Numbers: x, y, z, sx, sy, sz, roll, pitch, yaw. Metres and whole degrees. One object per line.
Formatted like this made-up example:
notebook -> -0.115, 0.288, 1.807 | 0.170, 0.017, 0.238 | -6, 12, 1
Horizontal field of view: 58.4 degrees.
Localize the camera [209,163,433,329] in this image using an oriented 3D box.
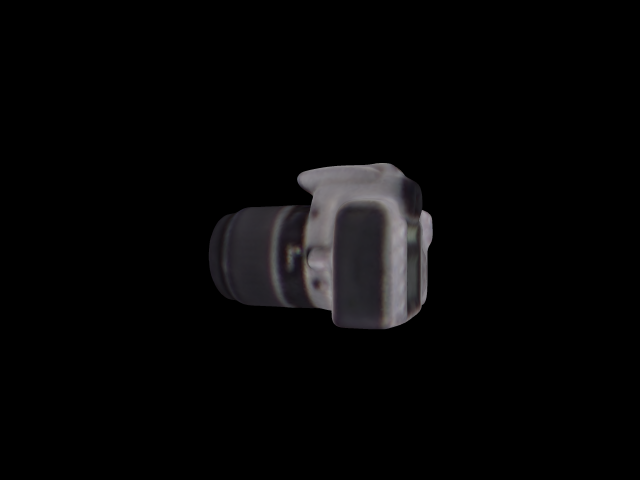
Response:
camera -> 0.004, 0.001, 0.400 | 0.136, 0.101, 0.143 | 0, 0, 17
